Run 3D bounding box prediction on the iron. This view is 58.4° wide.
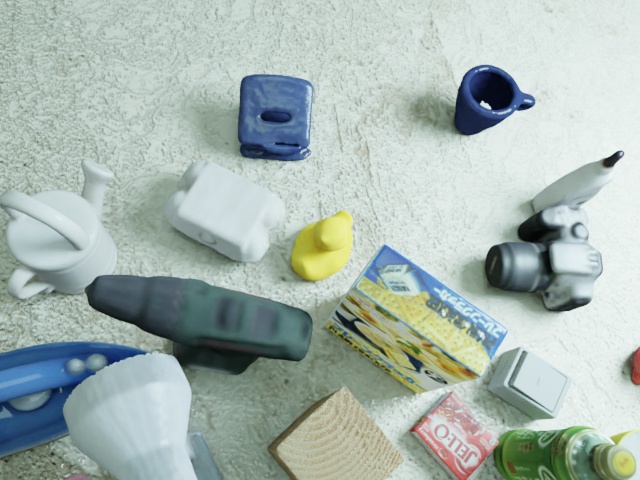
[{"bbox_3d":[-0.313,0.160,0.634,0.258,0.141,0.118,-16,74,-13],"label":"iron"}]

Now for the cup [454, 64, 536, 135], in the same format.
[{"bbox_3d":[0.255,-0.201,0.871,0.118,0.095,0.092,7,70,-6],"label":"cup"}]

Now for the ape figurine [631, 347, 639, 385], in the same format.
[{"bbox_3d":[0.479,0.167,0.778,0.078,0.092,0.076,34,70,4],"label":"ape figurine"}]

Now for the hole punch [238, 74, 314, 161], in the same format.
[{"bbox_3d":[-0.062,-0.173,0.815,0.109,0.091,0.101,2,71,-8],"label":"hole punch"}]

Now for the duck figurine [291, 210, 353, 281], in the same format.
[{"bbox_3d":[0.007,0.003,0.767,0.077,0.086,0.105,40,70,6],"label":"duck figurine"}]

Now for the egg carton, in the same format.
[{"bbox_3d":[-0.127,-0.037,0.770,0.150,0.069,0.107,26,69,1],"label":"egg carton"}]

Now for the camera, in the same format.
[{"bbox_3d":[0.308,0.021,0.798,0.137,0.100,0.143,3,70,-7],"label":"camera"}]

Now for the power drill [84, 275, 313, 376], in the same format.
[{"bbox_3d":[-0.128,0.099,0.648,0.229,0.208,0.075,9,70,-5],"label":"power drill"}]

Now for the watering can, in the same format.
[{"bbox_3d":[-0.305,-0.015,0.668,0.101,0.194,0.173,7,70,-6],"label":"watering can"}]

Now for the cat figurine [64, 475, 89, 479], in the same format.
[{"bbox_3d":[-0.241,0.305,0.607,0.128,0.117,0.067,24,69,1],"label":"cat figurine"}]

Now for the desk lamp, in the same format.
[{"bbox_3d":[-0.162,0.233,0.593,0.118,0.213,0.203,-26,76,-16],"label":"desk lamp"}]

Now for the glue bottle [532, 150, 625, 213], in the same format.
[{"bbox_3d":[0.372,-0.082,0.805,0.078,0.173,0.037,-13,73,-12],"label":"glue bottle"}]
